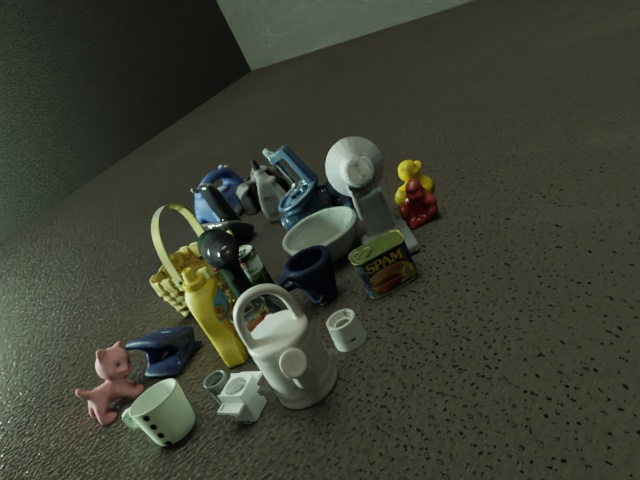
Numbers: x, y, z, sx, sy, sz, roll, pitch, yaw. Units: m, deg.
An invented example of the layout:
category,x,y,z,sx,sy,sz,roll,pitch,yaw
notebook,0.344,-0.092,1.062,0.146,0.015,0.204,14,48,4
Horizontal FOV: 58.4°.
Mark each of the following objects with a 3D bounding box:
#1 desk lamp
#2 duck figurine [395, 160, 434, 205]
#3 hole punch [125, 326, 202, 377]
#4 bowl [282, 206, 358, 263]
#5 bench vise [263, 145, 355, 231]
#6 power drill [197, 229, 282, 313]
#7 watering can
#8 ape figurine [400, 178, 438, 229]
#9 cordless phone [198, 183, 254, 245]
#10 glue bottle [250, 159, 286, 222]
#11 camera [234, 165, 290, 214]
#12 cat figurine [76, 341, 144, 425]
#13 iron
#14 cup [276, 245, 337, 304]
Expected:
category,x,y,z,sx,sy,sz,roll,pitch,yaw
desk lamp,0.095,-0.088,1.116,0.118,0.214,0.203,-26,26,4
duck figurine,0.195,-0.130,1.246,0.077,0.086,0.105,6,41,49
hole punch,-0.302,0.201,1.104,0.108,0.091,0.101,-11,30,31
bowl,0.011,0.004,1.187,0.167,0.075,0.167,-22,26,12
bench vise,-0.025,-0.140,1.320,0.207,0.220,0.121,-28,26,-2
power drill,-0.158,0.066,1.079,0.076,0.209,0.228,-35,27,-14
watering can,-0.052,0.149,0.840,0.101,0.194,0.172,-41,29,-27
ape figurine,0.195,-0.080,1.147,0.077,0.092,0.076,-5,34,38
cordless phone,-0.267,-0.065,1.452,0.147,0.185,0.094,-7,33,36
glue bottle,-0.131,-0.129,1.455,0.078,0.173,0.037,-17,28,20
camera,-0.154,-0.147,1.593,0.143,0.101,0.136,-35,27,-16
cat figurine,-0.392,0.254,1.059,0.067,0.118,0.128,0,37,43
iron,-0.288,-0.146,1.672,0.118,0.142,0.258,-13,29,27
cup,-0.017,0.079,1.052,0.118,0.095,0.091,-37,27,-19
